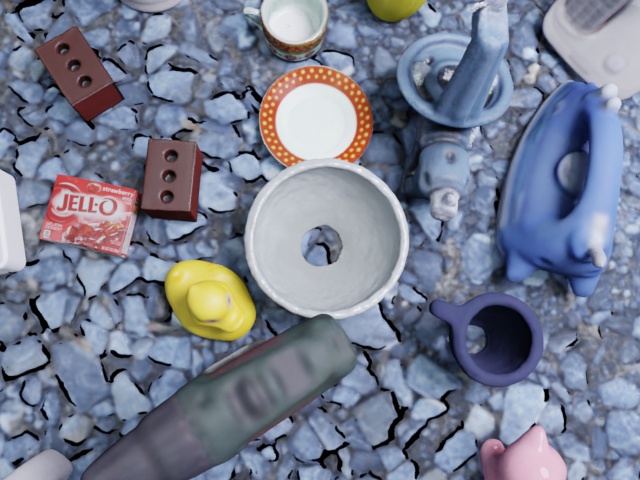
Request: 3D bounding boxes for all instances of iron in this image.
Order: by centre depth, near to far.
[{"bbox_3d":[0.275,-0.076,0.607,0.118,0.141,0.258,12,81,-2],"label":"iron"}]

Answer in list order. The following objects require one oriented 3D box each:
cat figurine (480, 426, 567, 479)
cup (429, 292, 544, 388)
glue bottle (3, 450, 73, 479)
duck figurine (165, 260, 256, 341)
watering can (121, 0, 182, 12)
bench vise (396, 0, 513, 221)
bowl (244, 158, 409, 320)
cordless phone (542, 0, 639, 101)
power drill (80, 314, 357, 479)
[{"bbox_3d":[0.194,0.247,0.565,0.067,0.117,0.128,32,81,1],"label":"cat figurine"},{"bbox_3d":[0.158,0.097,0.596,0.118,0.095,0.092,27,81,0],"label":"cup"},{"bbox_3d":[-0.279,0.239,0.502,0.037,0.173,0.078,35,81,2],"label":"glue bottle"},{"bbox_3d":[-0.115,0.061,0.585,0.104,0.086,0.077,38,81,2],"label":"duck figurine"},{"bbox_3d":[-0.198,-0.322,0.580,0.101,0.194,0.173,43,81,3],"label":"watering can"},{"bbox_3d":[0.147,-0.132,0.565,0.121,0.219,0.207,-12,83,-6],"label":"bench vise"},{"bbox_3d":[0.006,0.002,0.608,0.167,0.074,0.167,1,82,-4],"label":"bowl"},{"bbox_3d":[0.340,-0.247,0.614,0.094,0.185,0.147,-44,87,-9],"label":"cordless phone"},{"bbox_3d":[-0.078,0.145,0.514,0.230,0.208,0.075,-31,85,-8],"label":"power drill"}]
